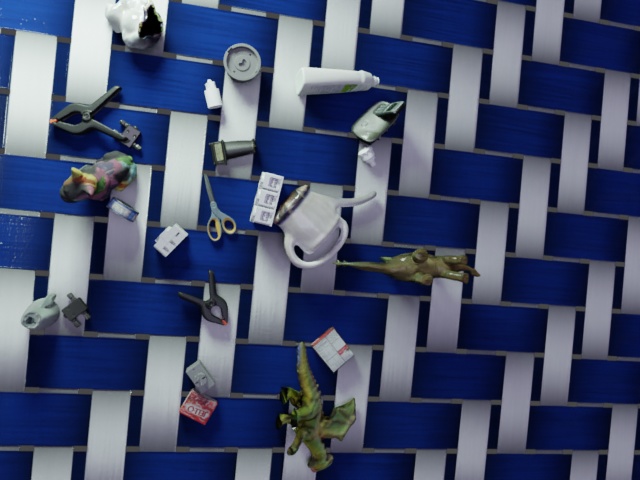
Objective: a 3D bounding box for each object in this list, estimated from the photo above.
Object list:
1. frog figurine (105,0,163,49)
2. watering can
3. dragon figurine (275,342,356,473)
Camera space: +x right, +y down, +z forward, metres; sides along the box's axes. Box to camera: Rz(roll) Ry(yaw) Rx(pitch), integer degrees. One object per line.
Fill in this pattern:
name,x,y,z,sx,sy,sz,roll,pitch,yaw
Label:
frog figurine,-0.533,-0.615,1.465,0.160,0.123,0.136,11,100,25
watering can,0.005,-0.079,1.567,0.223,0.103,0.352,43,73,-9
dragon figurine,0.003,0.525,1.590,0.242,0.122,0.410,11,91,-28
